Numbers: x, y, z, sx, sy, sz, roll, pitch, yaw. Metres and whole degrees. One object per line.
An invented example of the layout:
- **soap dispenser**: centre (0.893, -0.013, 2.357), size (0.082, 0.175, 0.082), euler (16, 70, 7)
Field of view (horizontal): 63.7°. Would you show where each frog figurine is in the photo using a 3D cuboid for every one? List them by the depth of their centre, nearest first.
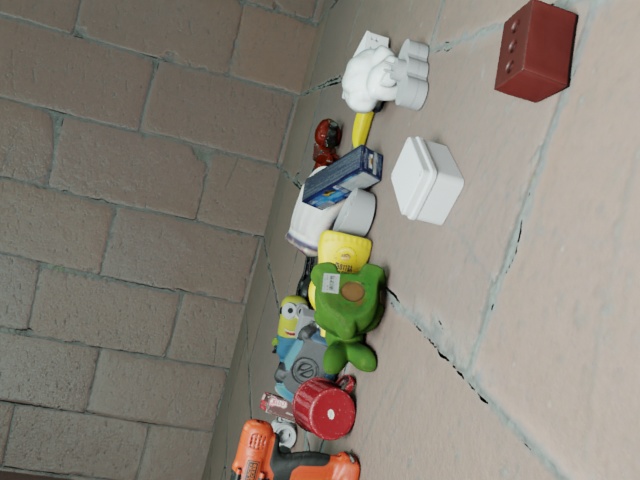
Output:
- **frog figurine**: centre (0.104, -0.313, 1.015), size (0.136, 0.122, 0.161), euler (-53, 6, 14)

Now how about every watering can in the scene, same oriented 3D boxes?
- **watering can**: centre (0.004, -0.062, 1.240), size (0.351, 0.104, 0.223), euler (-138, 65, -68)
